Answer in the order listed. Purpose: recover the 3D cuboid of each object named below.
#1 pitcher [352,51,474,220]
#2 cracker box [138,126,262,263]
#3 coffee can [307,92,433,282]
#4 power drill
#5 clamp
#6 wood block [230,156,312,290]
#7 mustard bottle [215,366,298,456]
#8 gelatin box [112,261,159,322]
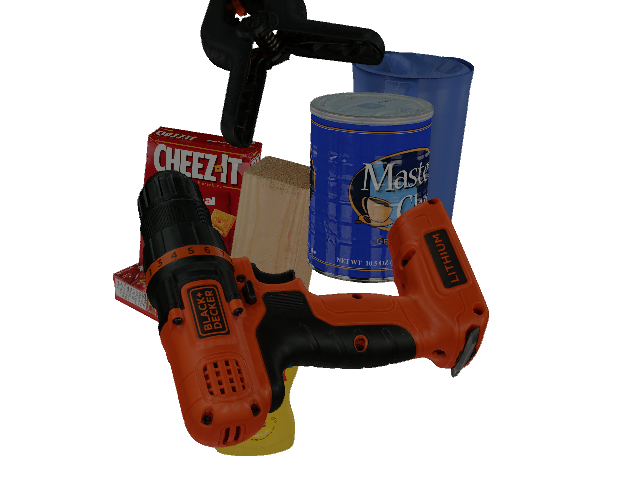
[{"bbox_3d":[0.094,-0.084,1.199,0.149,0.243,0.145,-11,25,-28],"label":"pitcher"},{"bbox_3d":[-0.184,-0.052,1.620,0.164,0.214,0.072,10,19,6],"label":"cracker box"},{"bbox_3d":[0.041,-0.047,0.905,0.103,0.140,0.103,1,19,-1],"label":"coffee can"},{"bbox_3d":[-0.009,0.024,0.635,0.187,0.184,0.057,-9,-34,-15],"label":"power drill"},{"bbox_3d":[-0.028,-0.141,0.741,0.120,0.171,0.039,-22,-43,1],"label":"clamp"},{"bbox_3d":[-0.059,0.007,1.377,0.090,0.206,0.090,16,22,13],"label":"wood block"},{"bbox_3d":[-0.074,0.151,1.227,0.096,0.192,0.058,0,18,-13],"label":"mustard bottle"},{"bbox_3d":[-0.131,0.038,0.971,0.073,0.030,0.089,23,34,37],"label":"gelatin box"}]
